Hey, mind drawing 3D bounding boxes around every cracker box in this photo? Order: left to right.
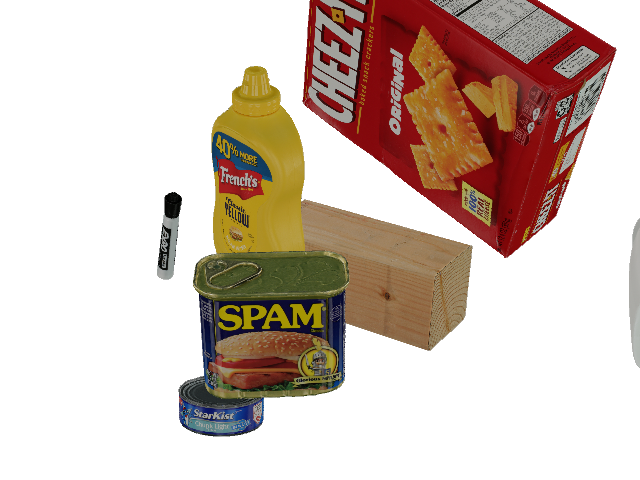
[{"bbox_3d":[0.084,-0.112,0.757,0.214,0.164,0.072,39,58,24],"label":"cracker box"}]

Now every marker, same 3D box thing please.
[{"bbox_3d":[-0.167,-0.005,1.177,0.020,0.121,0.020,7,42,-7],"label":"marker"}]

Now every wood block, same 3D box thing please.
[{"bbox_3d":[0.047,0.033,1.142,0.206,0.091,0.090,17,29,28],"label":"wood block"}]

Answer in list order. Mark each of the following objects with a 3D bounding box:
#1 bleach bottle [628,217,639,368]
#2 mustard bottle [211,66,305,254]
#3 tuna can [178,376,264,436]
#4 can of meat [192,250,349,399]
[{"bbox_3d":[0.275,0.022,0.766,0.103,0.068,0.250,6,20,15],"label":"bleach bottle"},{"bbox_3d":[-0.055,-0.060,0.932,0.058,0.192,0.096,-25,41,-36],"label":"mustard bottle"},{"bbox_3d":[-0.098,0.164,1.062,0.086,0.034,0.086,2,13,-1],"label":"tuna can"},{"bbox_3d":[-0.032,0.057,0.717,0.102,0.084,0.057,-1,27,-2],"label":"can of meat"}]
